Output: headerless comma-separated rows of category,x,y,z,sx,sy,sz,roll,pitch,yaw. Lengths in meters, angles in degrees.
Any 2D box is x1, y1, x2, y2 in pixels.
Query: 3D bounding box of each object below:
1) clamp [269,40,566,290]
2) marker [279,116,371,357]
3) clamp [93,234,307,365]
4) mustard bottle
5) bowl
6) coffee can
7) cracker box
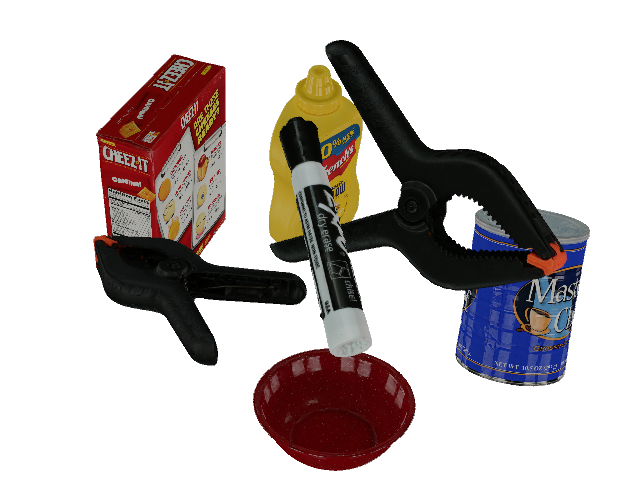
clamp,0.066,-0.036,0.712,0.210,0.165,0.036,19,21,27
marker,0.001,-0.005,0.485,0.020,0.121,0.020,-11,-28,-6
clamp,-0.098,0.032,0.813,0.172,0.039,0.120,29,32,34
mustard bottle,-0.004,-0.081,0.984,0.096,0.192,0.058,-31,55,-27
bowl,0.014,0.179,1.073,0.162,0.055,0.162,0,33,0
coffee can,0.184,0.049,0.980,0.103,0.140,0.103,5,16,-2
cracker box,-0.164,-0.063,1.132,0.072,0.214,0.164,16,43,14
